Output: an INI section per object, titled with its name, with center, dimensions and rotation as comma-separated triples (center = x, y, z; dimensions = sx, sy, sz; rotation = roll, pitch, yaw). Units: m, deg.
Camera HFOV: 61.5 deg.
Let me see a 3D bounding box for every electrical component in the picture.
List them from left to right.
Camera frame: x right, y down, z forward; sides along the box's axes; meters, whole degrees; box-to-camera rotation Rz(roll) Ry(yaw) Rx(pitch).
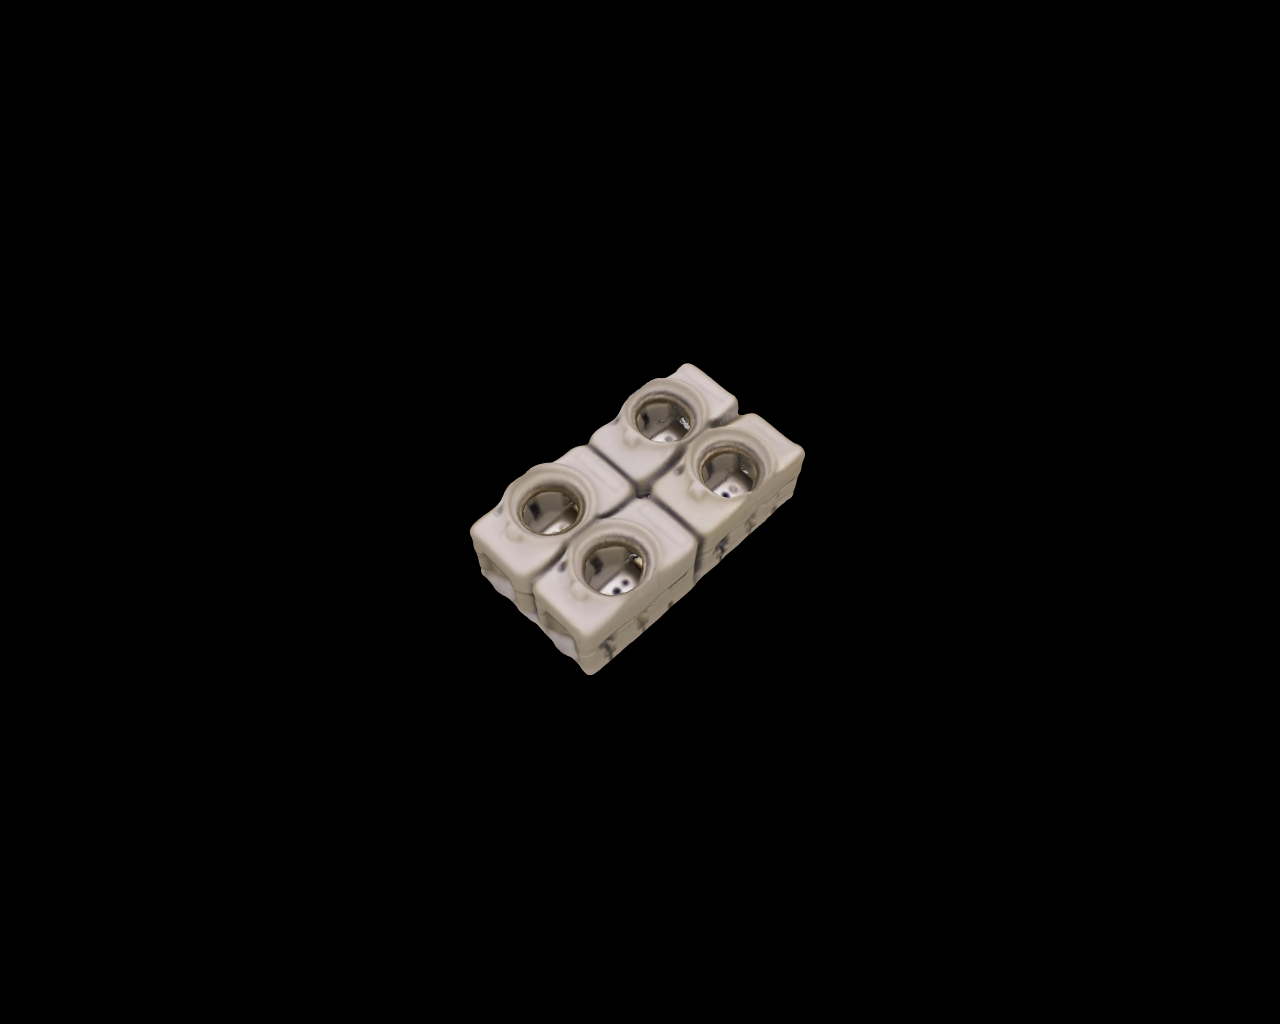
[electrical component]
center = 0.001, -0.003, 0.650
dimensions = 0.186, 0.105, 0.060
rotation = -39, -24, -22
